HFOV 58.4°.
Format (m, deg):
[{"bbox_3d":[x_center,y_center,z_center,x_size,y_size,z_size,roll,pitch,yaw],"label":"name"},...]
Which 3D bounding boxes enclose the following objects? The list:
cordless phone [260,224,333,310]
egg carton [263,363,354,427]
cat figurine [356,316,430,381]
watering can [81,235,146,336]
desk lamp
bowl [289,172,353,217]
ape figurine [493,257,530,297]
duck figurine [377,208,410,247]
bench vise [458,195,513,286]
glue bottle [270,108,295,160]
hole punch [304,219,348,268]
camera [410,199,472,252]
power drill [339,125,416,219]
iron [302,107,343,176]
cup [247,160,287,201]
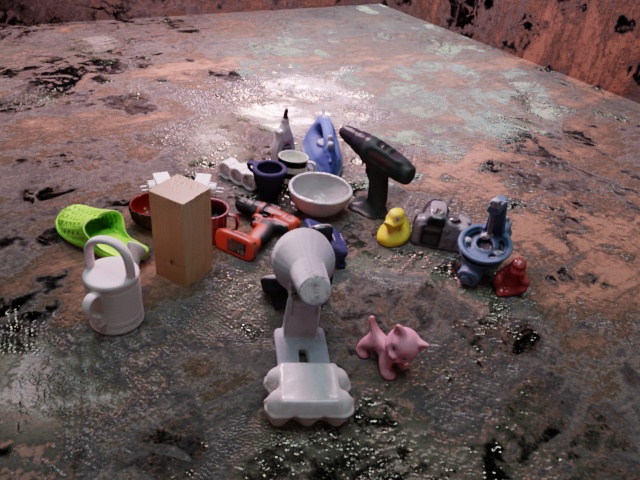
[{"bbox_3d":[-0.043,0.044,1.165,0.148,0.185,0.094,-8,37,-20],"label":"cordless phone"},{"bbox_3d":[-0.020,0.260,0.960,0.150,0.069,0.107,1,35,-8],"label":"egg carton"},{"bbox_3d":[0.133,0.187,1.049,0.067,0.118,0.127,-25,45,-37],"label":"cat figurine"},{"bbox_3d":[-0.383,0.069,1.060,0.101,0.194,0.172,1,35,-8],"label":"watering can"},{"bbox_3d":[-0.025,0.111,1.046,0.118,0.214,0.203,-1,35,-11],"label":"desk lamp"},{"bbox_3d":[-0.002,-0.107,1.489,0.167,0.075,0.167,5,35,-3],"label":"bowl"},{"bbox_3d":[0.434,0.079,1.284,0.077,0.092,0.076,23,38,22],"label":"ape figurine"},{"bbox_3d":[0.188,-0.040,1.416,0.077,0.086,0.105,29,40,28],"label":"duck figurine"},{"bbox_3d":[0.386,-0.025,1.311,0.121,0.220,0.208,15,35,12],"label":"bench vise"},{"bbox_3d":[-0.105,-0.300,1.663,0.037,0.173,0.078,32,42,32],"label":"glue bottle"},{"bbox_3d":[0.012,0.005,1.315,0.101,0.091,0.108,-3,36,-14],"label":"hole punch"},{"bbox_3d":[0.308,-0.051,1.441,0.143,0.101,0.137,12,35,7],"label":"camera"},{"bbox_3d":[0.133,-0.169,1.485,0.228,0.208,0.076,27,39,26],"label":"power drill"},{"bbox_3d":[0.018,-0.280,1.684,0.119,0.141,0.258,0,35,-10],"label":"iron"},{"bbox_3d":[-0.146,-0.156,1.516,0.117,0.095,0.092,22,37,20],"label":"cup"}]
